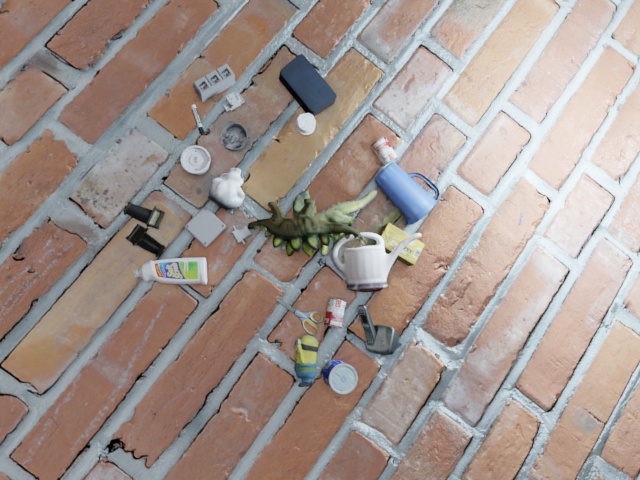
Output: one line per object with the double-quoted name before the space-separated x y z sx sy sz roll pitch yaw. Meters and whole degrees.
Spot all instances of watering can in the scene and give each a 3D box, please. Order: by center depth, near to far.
"watering can" 0.210 0.081 1.920 0.347 0.104 0.225 -5 87 18

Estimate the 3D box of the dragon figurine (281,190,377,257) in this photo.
"dragon figurine" 0.006 -0.099 1.962 0.244 0.120 0.414 39 76 7

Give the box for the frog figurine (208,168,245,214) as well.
"frog figurine" -0.335 -0.194 1.912 0.138 0.122 0.160 30 89 16
